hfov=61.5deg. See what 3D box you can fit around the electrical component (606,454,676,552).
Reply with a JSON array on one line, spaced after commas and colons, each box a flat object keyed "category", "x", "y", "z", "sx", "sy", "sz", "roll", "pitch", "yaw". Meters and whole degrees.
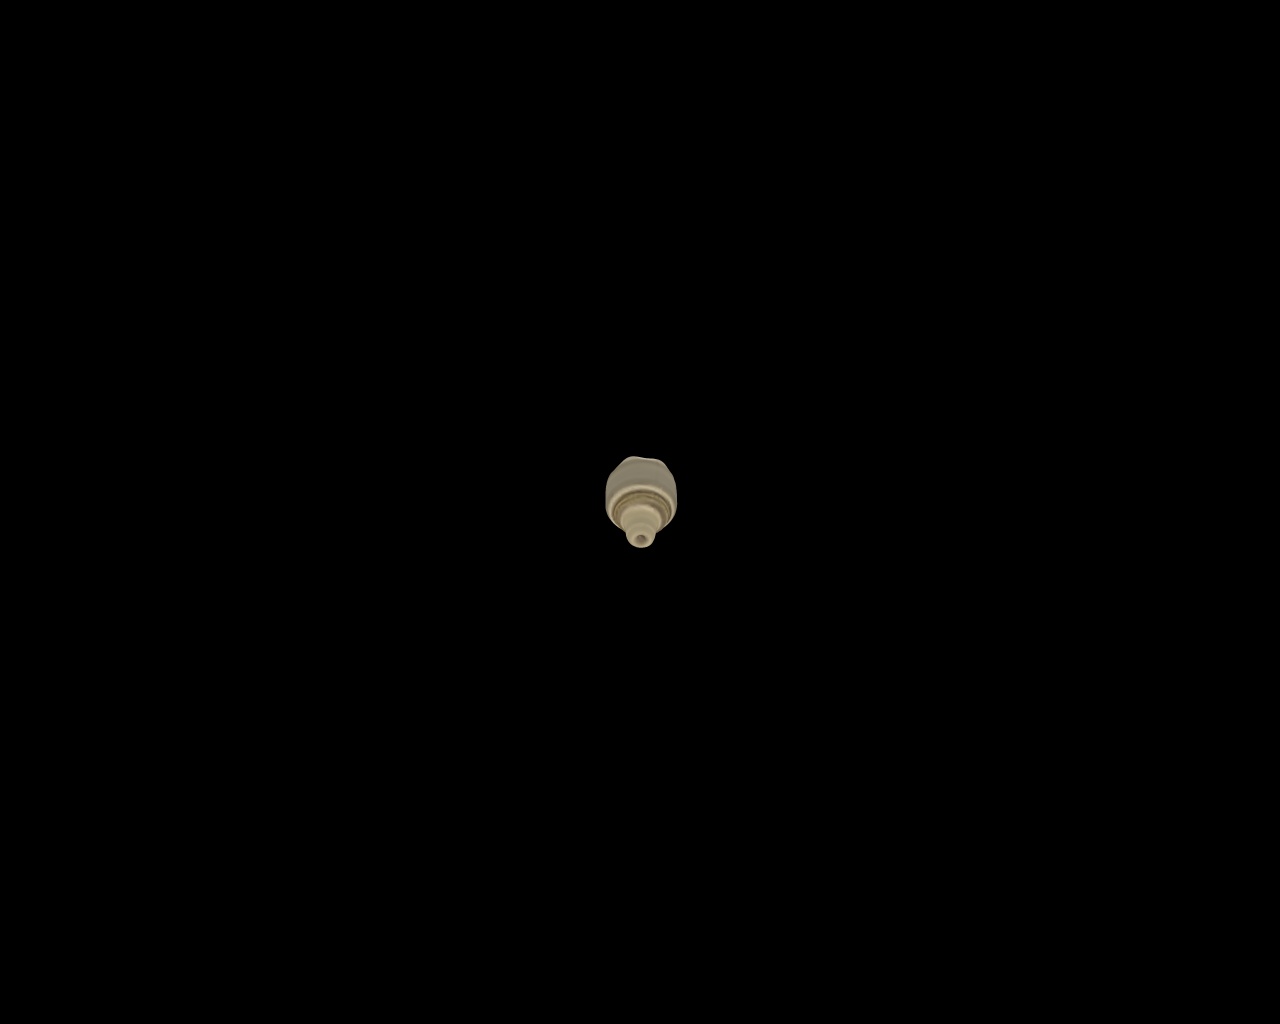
[{"category": "electrical component", "x": 0.001, "y": -0.003, "z": 0.650, "sx": 0.043, "sy": 0.043, "sz": 0.062, "roll": 0, "pitch": 40, "yaw": 0}]
